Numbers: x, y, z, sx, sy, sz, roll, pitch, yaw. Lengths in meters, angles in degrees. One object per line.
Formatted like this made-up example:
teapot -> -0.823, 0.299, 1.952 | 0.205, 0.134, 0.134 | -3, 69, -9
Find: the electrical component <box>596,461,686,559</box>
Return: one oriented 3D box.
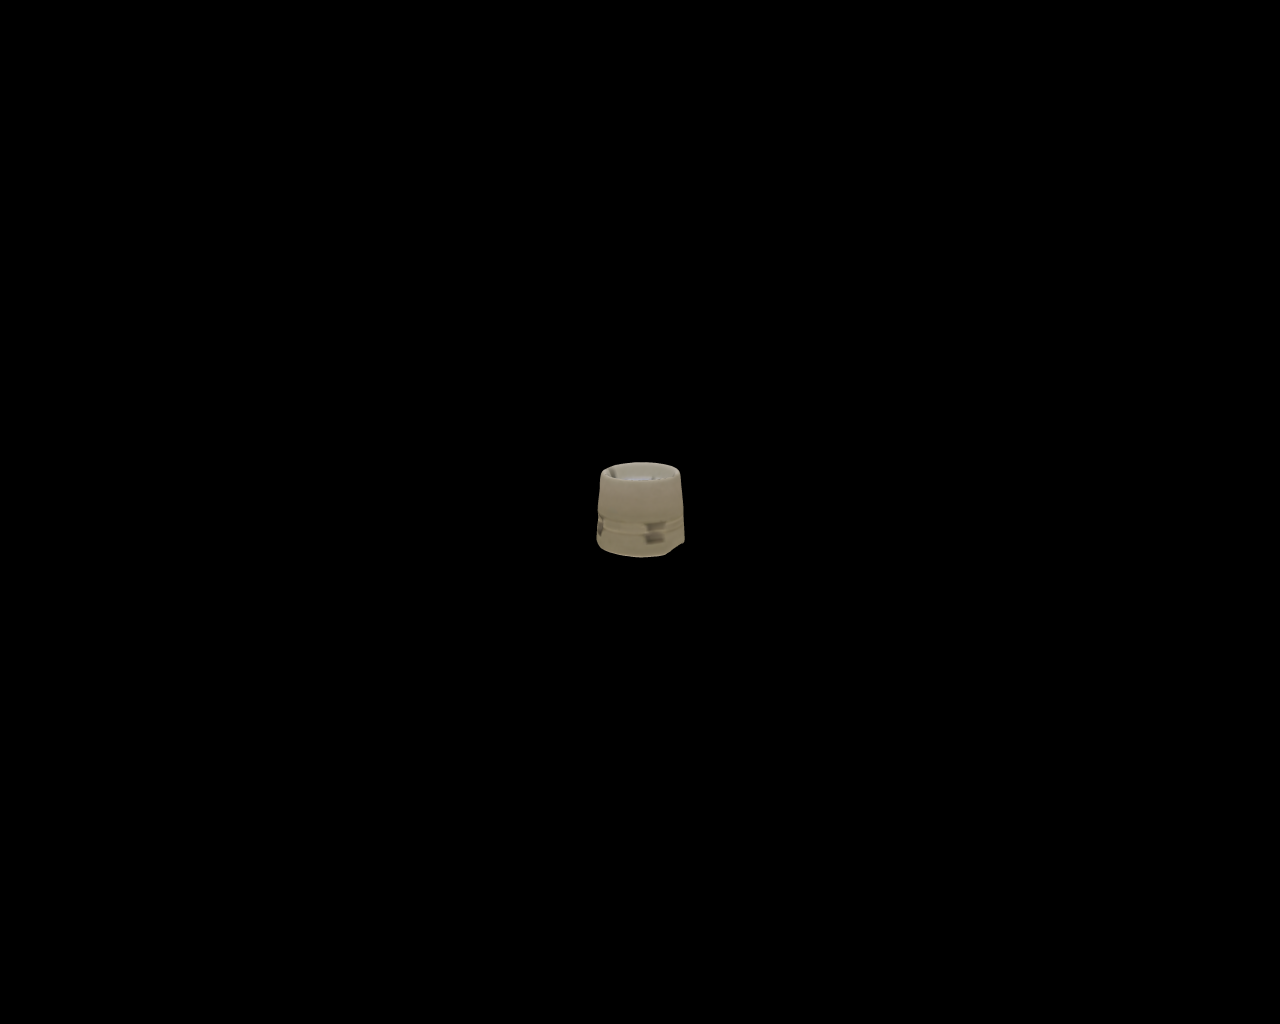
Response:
electrical component -> 0.001, -0.003, 0.650 | 0.055, 0.047, 0.055 | 0, 17, 0
